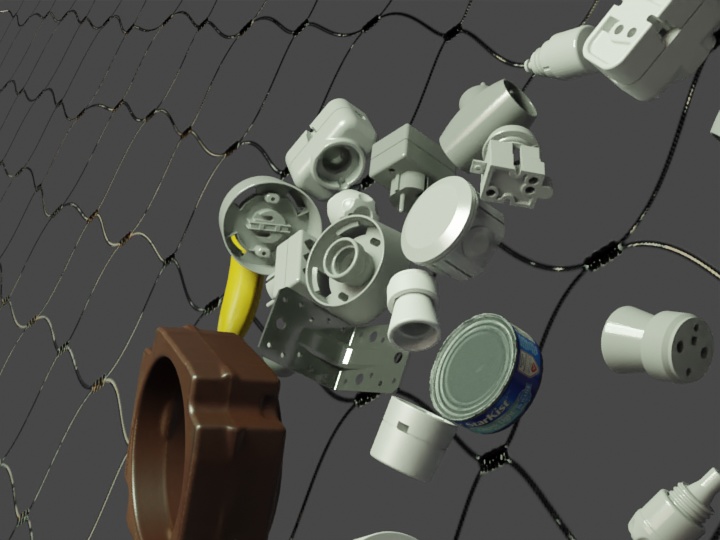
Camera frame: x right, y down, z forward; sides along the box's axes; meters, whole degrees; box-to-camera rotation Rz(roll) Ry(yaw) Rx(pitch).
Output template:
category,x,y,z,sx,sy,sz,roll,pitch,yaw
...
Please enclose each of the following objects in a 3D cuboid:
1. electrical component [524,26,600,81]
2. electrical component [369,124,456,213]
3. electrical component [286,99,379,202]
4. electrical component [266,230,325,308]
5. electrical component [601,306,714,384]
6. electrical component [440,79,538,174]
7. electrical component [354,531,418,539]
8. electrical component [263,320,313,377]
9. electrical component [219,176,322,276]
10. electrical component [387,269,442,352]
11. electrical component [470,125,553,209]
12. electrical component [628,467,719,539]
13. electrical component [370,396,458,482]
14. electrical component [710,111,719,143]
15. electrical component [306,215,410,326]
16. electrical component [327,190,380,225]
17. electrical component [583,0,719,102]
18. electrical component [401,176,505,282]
category,x,y,z,sx,sy,sz,roll,pitch,yaw
electrical component,0.170,-0.178,0.900,0.078,0.040,0.040,-5,60,53
electrical component,0.047,-0.077,0.963,0.047,0.066,0.076,-28,43,40
electrical component,-0.028,-0.121,1.115,0.095,0.054,0.059,-48,33,17
electrical component,-0.067,0.012,1.063,0.077,0.047,0.065,-34,40,35
electrical component,0.188,0.047,0.681,0.055,0.045,0.045,6,69,55
electrical component,0.109,-0.135,0.945,0.077,0.044,0.079,-41,36,26
electrical component,0.005,0.233,0.725,0.060,0.108,0.108,-24,45,52
electrical component,-0.057,0.073,1.001,0.055,0.045,0.045,-22,47,44
electrical component,-0.095,-0.047,1.110,0.099,0.099,0.064,-56,26,5
electrical component,0.045,0.033,0.893,0.045,0.045,0.055,-35,39,34
electrical component,0.123,-0.085,0.874,0.055,0.066,0.048,-82,3,-45
electrical component,0.186,0.138,0.618,0.061,0.035,0.035,-49,33,12
electrical component,0.040,0.128,0.812,0.055,0.055,0.047,20,84,58
electrical component,0.276,-0.099,0.682,0.077,0.044,0.079,-52,32,11
electrical component,0.000,0.000,0.988,0.099,0.064,0.099,-19,57,32
electrical component,-0.011,-0.058,1.049,0.043,0.043,0.062,-60,30,-1
electrical component,0.224,-0.178,0.807,0.095,0.059,0.053,-52,32,12
electrical component,0.077,-0.033,0.898,0.080,0.051,0.080,-34,39,34
